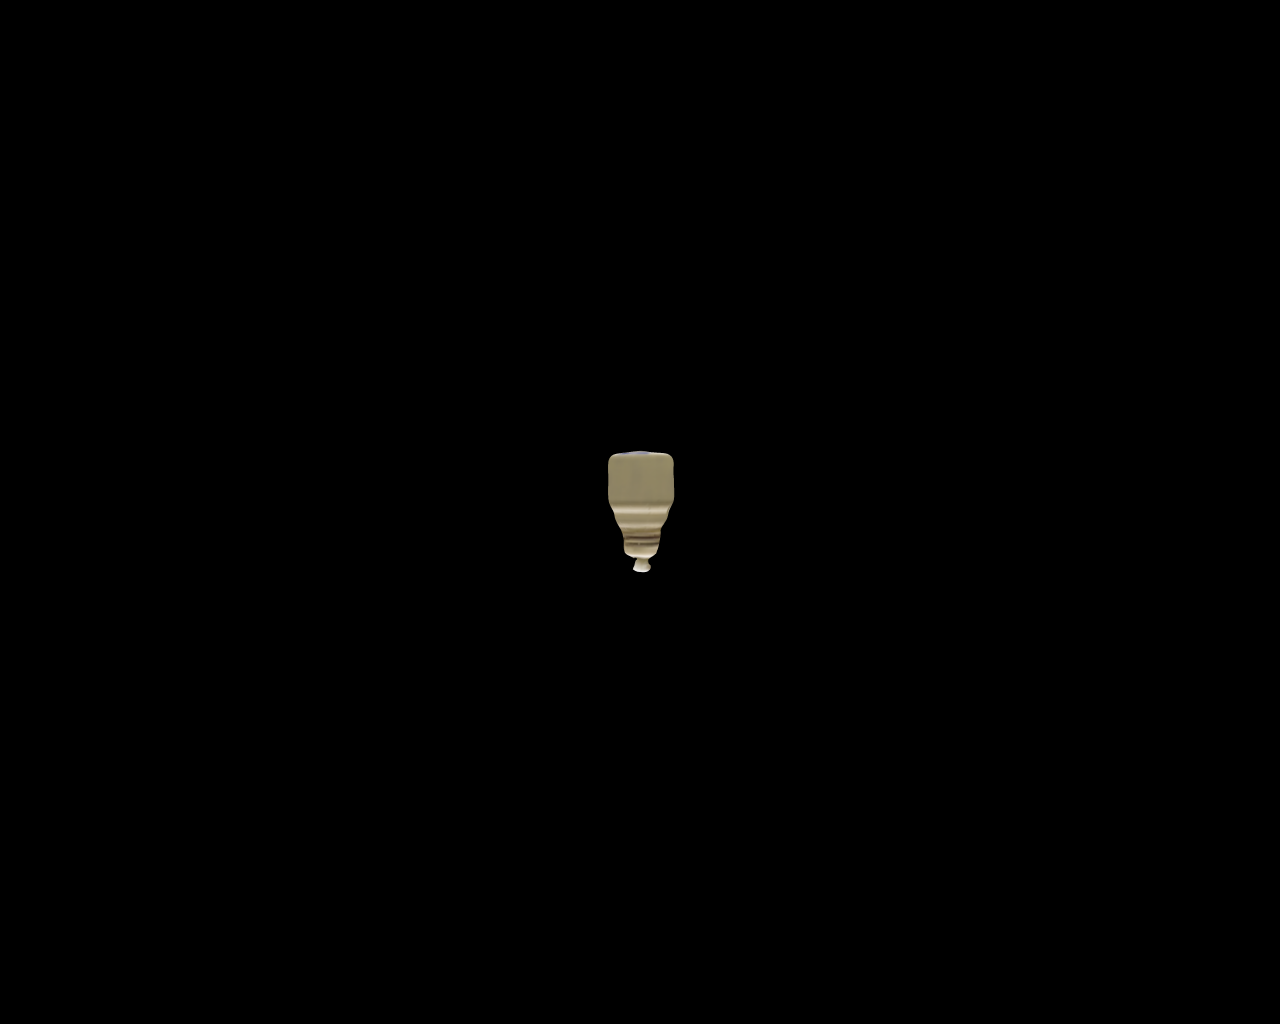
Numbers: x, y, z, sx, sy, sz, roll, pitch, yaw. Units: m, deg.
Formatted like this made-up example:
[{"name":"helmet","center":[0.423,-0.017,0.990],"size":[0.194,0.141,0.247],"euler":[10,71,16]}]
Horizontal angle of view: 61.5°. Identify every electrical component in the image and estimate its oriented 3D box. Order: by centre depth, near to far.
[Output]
[{"name":"electrical component","center":[0.001,-0.003,0.650],"size":[0.040,0.078,0.040],"euler":[0,0,0]}]
